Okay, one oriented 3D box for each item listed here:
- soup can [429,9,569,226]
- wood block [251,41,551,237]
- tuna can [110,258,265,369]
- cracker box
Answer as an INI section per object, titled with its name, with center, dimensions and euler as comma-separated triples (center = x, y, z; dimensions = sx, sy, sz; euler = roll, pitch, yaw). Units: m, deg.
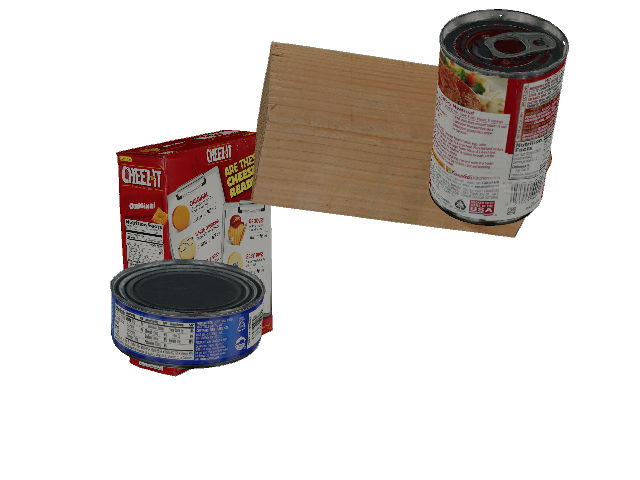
[soup can]
center = 0.097, -0.067, 0.595
dimensions = 0.068, 0.102, 0.068
euler = 0, 40, 0
[wood block]
center = 0.057, -0.075, 0.804
dimensions = 0.206, 0.091, 0.090
euler = 7, -40, -7
[tuna can]
center = -0.074, 0.040, 0.598
dimensions = 0.086, 0.034, 0.086
euler = 4, 18, -1
[cracker box]
center = -0.121, 0.007, 1.061
dimensions = 0.072, 0.214, 0.163
euler = 8, 16, 32
